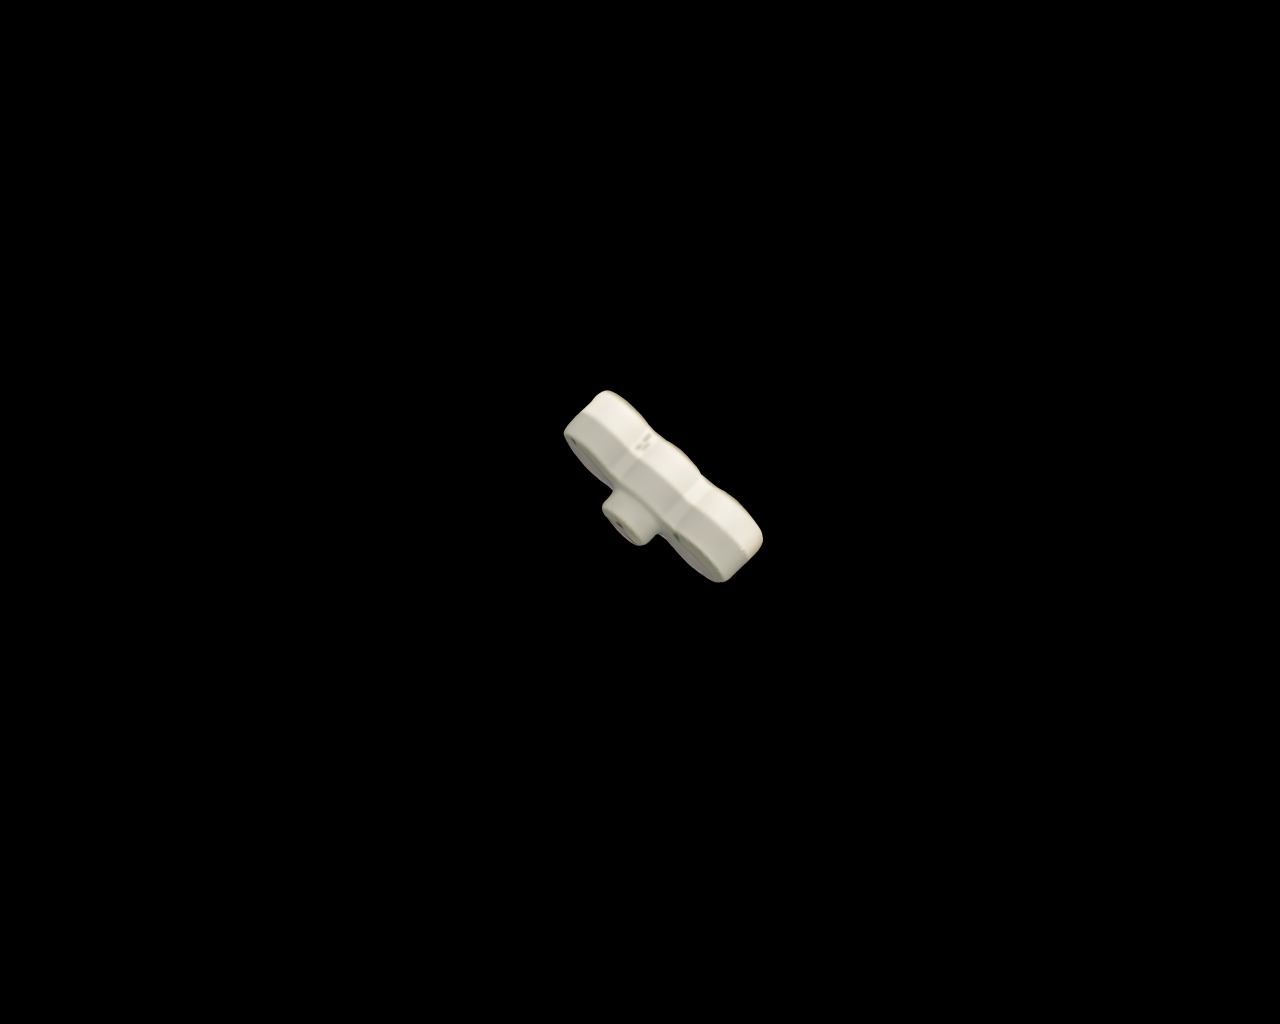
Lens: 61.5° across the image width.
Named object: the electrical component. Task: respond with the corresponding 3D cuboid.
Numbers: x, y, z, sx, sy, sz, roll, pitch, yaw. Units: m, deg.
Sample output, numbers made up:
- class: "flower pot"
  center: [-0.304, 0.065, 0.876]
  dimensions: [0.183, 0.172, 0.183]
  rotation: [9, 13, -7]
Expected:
- class: "electrical component"
  center: [0.001, -0.003, 0.650]
  dimensions: [0.138, 0.074, 0.052]
  rotation: [43, -12, 11]
